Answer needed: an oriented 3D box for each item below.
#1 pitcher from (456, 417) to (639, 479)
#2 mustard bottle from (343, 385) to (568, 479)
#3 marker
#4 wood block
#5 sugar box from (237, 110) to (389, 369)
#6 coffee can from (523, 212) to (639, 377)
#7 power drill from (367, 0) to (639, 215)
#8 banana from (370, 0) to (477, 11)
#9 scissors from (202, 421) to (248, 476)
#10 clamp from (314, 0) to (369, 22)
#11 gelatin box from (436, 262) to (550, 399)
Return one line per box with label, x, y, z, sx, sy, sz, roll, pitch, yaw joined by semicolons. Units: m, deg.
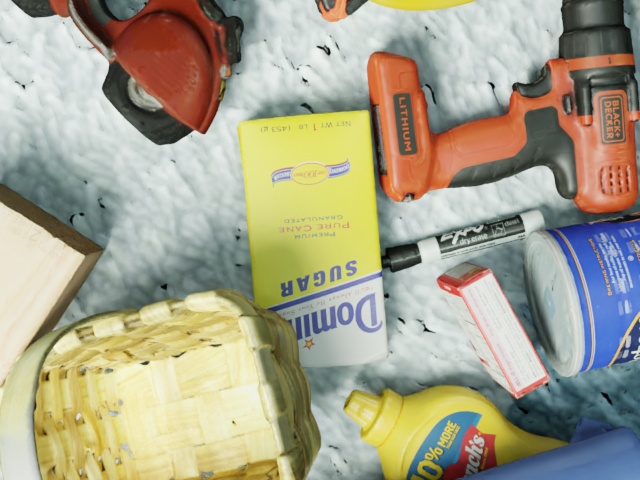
pitcher;0.103;0.218;0.666;0.243;0.149;0.145;-15;99;1
mustard bottle;0.103;0.159;0.760;0.191;0.058;0.096;29;96;-5
marker;0.102;0.001;0.771;0.121;0.020;0.020;-15;94;-3
wood block;-0.243;0.070;0.715;0.090;0.091;0.206;33;91;-5
sugar box;-0.005;0.001;0.750;0.093;0.048;0.176;-6;92;-3
coffee can;0.224;0.031;0.739;0.140;0.103;0.103;-11;94;-4
power drill;0.130;-0.103;0.748;0.187;0.057;0.184;-6;93;-3
banana;0.100;-0.200;0.750;0.197;0.037;0.069;-10;94;-4
scissors;-0.114;0.171;0.767;0.201;0.016;0.096;5;92;-4
clamp;0.044;-0.247;0.704;0.164;0.036;0.210;7;95;-11
gelatin box;0.121;0.061;0.748;0.030;0.073;0.089;-30;95;-3
